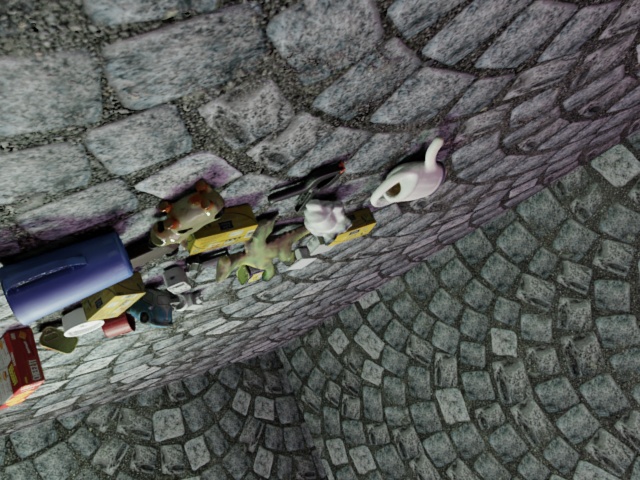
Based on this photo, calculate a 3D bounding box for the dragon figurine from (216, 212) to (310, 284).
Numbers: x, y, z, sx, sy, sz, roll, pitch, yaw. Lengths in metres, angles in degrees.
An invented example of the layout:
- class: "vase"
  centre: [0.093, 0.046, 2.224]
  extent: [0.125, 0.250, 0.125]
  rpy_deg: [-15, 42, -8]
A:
- class: "dragon figurine"
  centre: [-0.143, 0.001, 1.538]
  extent: [0.414, 0.123, 0.238]
  rpy_deg: [-38, 161, -18]

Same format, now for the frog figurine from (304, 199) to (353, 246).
- class: "frog figurine"
  centre: [0.005, -0.077, 1.538]
  extent: [0.136, 0.126, 0.157]
  rpy_deg: [-26, 129, 33]

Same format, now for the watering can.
- class: "watering can"
  centre: [0.296, -0.196, 1.529]
  extent: [0.226, 0.105, 0.341]
  rpy_deg: [-11, 159, -41]
